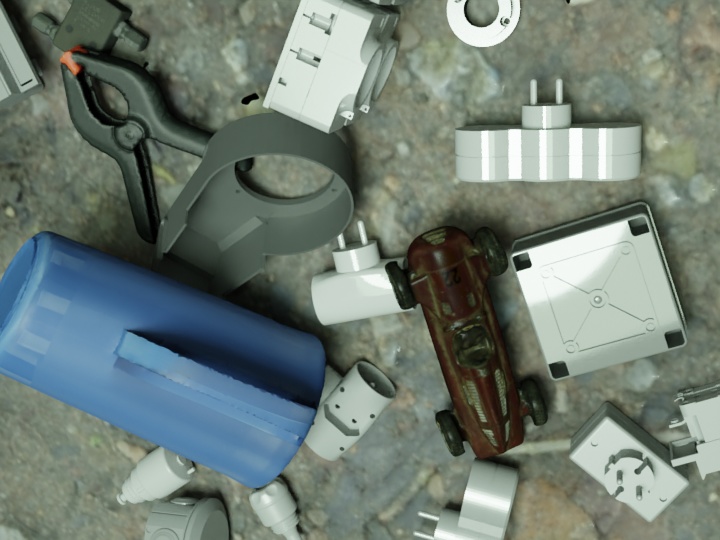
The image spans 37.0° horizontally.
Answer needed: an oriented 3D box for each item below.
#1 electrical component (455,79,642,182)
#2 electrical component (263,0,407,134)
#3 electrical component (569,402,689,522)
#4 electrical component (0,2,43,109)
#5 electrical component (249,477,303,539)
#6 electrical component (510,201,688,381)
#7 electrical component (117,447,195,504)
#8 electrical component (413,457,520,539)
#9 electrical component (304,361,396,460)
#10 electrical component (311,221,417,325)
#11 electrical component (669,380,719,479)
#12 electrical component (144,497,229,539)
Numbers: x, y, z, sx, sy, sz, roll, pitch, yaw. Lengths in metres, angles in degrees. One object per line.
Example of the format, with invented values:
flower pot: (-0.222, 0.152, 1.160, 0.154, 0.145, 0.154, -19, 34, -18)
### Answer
electrical component: (0.140, -0.106, 0.806, 0.138, 0.052, 0.073, 1, 103, 13)
electrical component: (0.003, -0.199, 0.788, 0.060, 0.105, 0.186, 25, 107, 6)
electrical component: (0.210, 0.157, 0.839, 0.083, 0.075, 0.047, 39, 108, 2)
electrical component: (-0.316, -0.193, 0.886, 0.079, 0.063, 0.121, -23, 97, 17)
electrical component: (-0.070, 0.214, 0.940, 0.035, 0.035, 0.061, -26, 99, 17)
electrical component: (0.182, 0.016, 0.823, 0.109, 0.056, 0.108, -18, 98, 16)
electrical component: (-0.184, 0.185, 0.956, 0.078, 0.040, 0.040, -34, 93, 18)
electrical component: (0.082, 0.220, 0.897, 0.074, 0.052, 0.138, 14, 106, 10)
electrical component: (-0.024, 0.106, 0.899, 0.079, 0.043, 0.077, 41, 108, 1)
electrical component: (0.000, 0.000, 0.868, 0.077, 0.044, 0.079, -11, 100, 15)
electrical component: (0.277, 0.120, 0.833, 0.081, 0.042, 0.063, -19, 97, 16)
electrical component: (-0.151, 0.238, 0.942, 0.051, 0.080, 0.080, 2, 103, 18)
